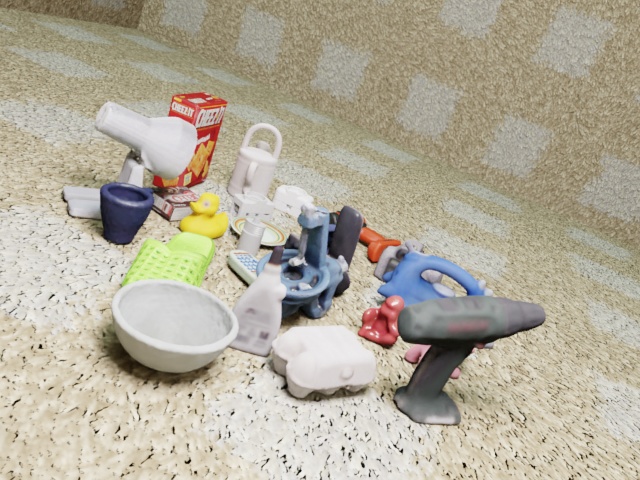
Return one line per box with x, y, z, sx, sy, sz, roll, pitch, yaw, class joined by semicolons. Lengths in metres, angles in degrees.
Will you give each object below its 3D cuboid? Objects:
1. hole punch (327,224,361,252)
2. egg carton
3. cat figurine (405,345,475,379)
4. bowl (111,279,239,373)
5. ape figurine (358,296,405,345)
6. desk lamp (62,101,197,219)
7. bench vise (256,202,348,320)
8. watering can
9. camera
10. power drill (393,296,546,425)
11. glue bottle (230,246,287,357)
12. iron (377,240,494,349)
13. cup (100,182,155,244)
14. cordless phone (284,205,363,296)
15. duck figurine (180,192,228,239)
0.019;-0.010;1.276;0.109;0.091;0.100;5;26;-36;hole punch
0.007;0.178;0.838;0.151;0.069;0.107;4;27;-37;egg carton
0.223;0.173;0.985;0.128;0.118;0.067;6;25;-34;cat figurine
-0.199;0.125;0.765;0.167;0.075;0.167;18;21;-7;bowl
0.119;0.138;1.008;0.076;0.092;0.077;5;26;-35;ape figurine
-0.356;-0.146;1.085;0.204;0.213;0.117;4;27;-37;desk lamp
-0.024;0.030;0.958;0.121;0.220;0.208;26;22;14;bench vise
-0.158;-0.200;1.428;0.101;0.194;0.172;10;23;-26;watering can
0.214;0.053;1.293;0.143;0.101;0.137;27;22;15;camera
0.203;0.170;0.848;0.230;0.208;0.075;11;23;-25;power drill
-0.083;0.085;0.833;0.078;0.173;0.037;18;21;-7;glue bottle
0.252;0.106;1.142;0.258;0.141;0.119;23;21;5;iron
-0.343;-0.046;1.019;0.091;0.095;0.118;25;21;9;cup
0.010;0.004;1.103;0.147;0.185;0.094;32;23;26;cordless phone
-0.227;-0.054;1.161;0.105;0.086;0.077;-4;32;-47;duck figurine
